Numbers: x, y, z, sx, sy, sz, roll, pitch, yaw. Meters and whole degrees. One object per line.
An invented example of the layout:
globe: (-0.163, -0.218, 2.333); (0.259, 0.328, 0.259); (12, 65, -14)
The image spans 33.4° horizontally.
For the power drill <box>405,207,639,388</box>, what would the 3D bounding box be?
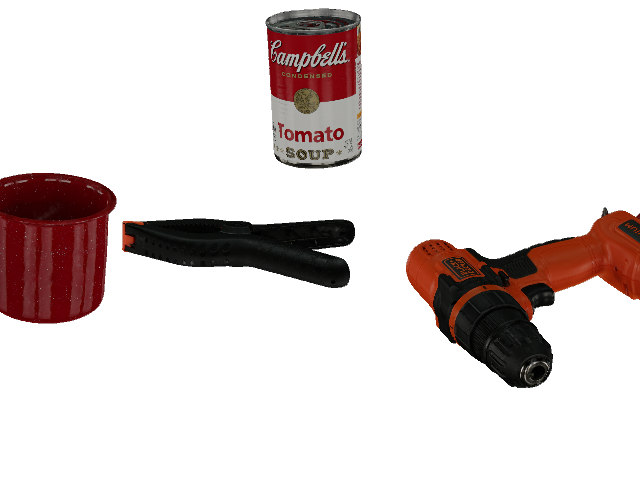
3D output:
power drill: (0.177, 0.037, 0.791); (0.187, 0.057, 0.184); (-10, 28, -15)

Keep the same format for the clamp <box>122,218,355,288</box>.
clamp: (-0.067, 0.006, 0.920); (0.210, 0.036, 0.164); (2, 13, -4)

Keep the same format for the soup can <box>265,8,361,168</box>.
soup can: (-0.004, -0.111, 0.776); (0.068, 0.102, 0.068); (-2, 24, 1)

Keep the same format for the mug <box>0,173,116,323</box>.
mug: (-0.204, 0.007, 0.750); (0.117, 0.081, 0.093); (-6, 27, -28)

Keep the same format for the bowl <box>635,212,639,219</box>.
bowl: (0.415, 0.015, 1.146); (0.162, 0.055, 0.162); (-1, 26, 0)
